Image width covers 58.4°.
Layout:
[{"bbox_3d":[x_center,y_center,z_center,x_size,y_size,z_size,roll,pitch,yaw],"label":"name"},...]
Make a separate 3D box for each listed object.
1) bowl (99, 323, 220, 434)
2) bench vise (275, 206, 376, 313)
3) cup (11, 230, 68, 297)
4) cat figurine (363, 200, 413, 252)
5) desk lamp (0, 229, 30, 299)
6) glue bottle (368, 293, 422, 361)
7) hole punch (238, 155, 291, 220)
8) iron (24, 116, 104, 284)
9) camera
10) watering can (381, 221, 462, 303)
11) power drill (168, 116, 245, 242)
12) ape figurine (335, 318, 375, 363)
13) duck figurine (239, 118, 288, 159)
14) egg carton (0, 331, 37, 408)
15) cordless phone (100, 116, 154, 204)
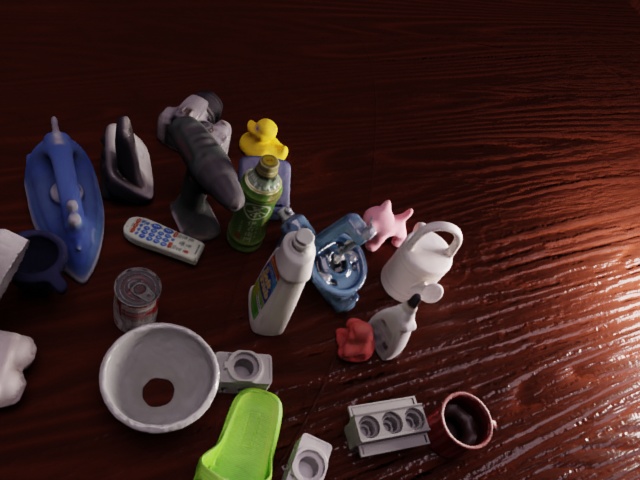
[{"bbox_3d":[-0.237,0.212,0.846,0.168,0.074,0.167,10,53,-14],"label":"bowl"},{"bbox_3d":[0.004,0.011,0.989,0.207,0.219,0.122,31,51,2],"label":"bench vise"},{"bbox_3d":[-0.424,0.054,0.874,0.117,0.095,0.092,42,52,11],"label":"cup"},{"bbox_3d":[0.129,-0.035,1.136,0.128,0.117,0.067,-13,61,-28],"label":"cat figurine"},{"bbox_3d":[-0.502,0.046,0.773,0.203,0.213,0.118,18,51,-8],"label":"desk lamp"},{"bbox_3d":[0.133,0.139,0.977,0.037,0.173,0.078,-13,62,-28],"label":"glue bottle"},{"bbox_3d":[-0.108,-0.100,1.109,0.109,0.091,0.101,3,55,-19],"label":"hole punch"},{"bbox_3d":[-0.412,-0.071,0.938,0.119,0.141,0.258,-11,61,-27],"label":"iron"},{"bbox_3d":[-0.235,-0.242,1.155,0.143,0.100,0.137,27,51,-1],"label":"camera"},{"bbox_3d":[0.196,0.037,1.061,0.101,0.194,0.172,-8,59,-25],"label":"watering can"},{"bbox_3d":[-0.201,-0.091,0.990,0.076,0.208,0.229,-17,63,-30],"label":"power drill"},{"bbox_3d":[0.065,0.168,0.982,0.076,0.092,0.078,37,51,7],"label":"ape figurine"},{"bbox_3d":[-0.112,-0.211,1.190,0.104,0.086,0.077,26,51,-2],"label":"duck figurine"},{"bbox_3d":[-0.476,0.173,0.784,0.150,0.069,0.107,11,53,-14],"label":"egg carton"},{"bbox_3d":[-0.338,-0.166,1.007,0.094,0.185,0.147,-5,58,-23],"label":"cordless phone"}]
